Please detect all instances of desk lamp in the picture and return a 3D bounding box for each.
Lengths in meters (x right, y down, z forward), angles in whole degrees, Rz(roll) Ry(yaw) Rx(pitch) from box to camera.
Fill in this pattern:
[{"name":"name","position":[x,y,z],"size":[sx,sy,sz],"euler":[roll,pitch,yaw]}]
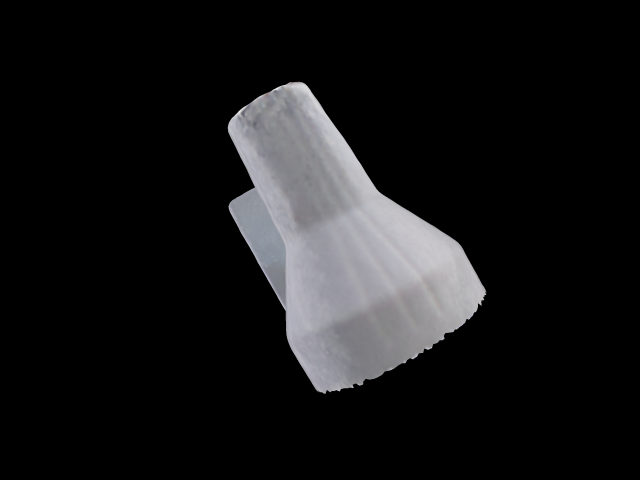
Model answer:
[{"name":"desk lamp","position":[0.004,0.001,0.400],"size":[0.118,0.213,0.203],"euler":[-30,74,-9]}]
